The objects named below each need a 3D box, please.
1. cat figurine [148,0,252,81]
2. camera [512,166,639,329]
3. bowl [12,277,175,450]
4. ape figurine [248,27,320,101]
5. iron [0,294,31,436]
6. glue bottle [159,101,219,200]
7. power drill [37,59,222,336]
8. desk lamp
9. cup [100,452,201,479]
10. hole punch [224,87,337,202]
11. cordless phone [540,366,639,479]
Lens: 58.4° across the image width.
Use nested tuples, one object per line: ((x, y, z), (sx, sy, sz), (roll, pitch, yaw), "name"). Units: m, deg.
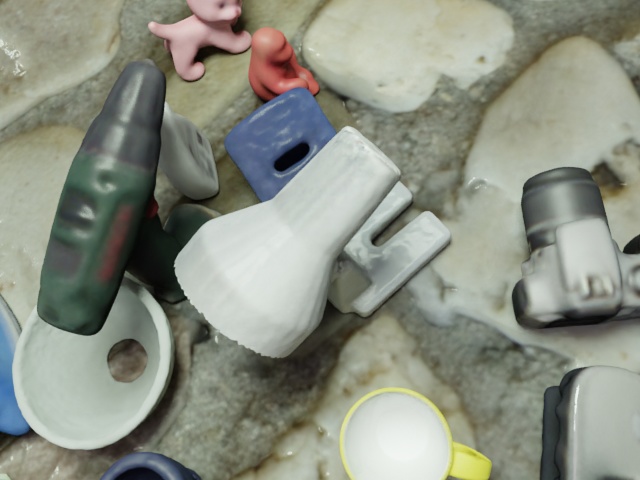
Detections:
((-0.132, -0.257, 0.641), (0.128, 0.118, 0.067), (-32, 71, 2), "cat figurine")
((0.238, 0.002, 0.500), (0.143, 0.101, 0.137), (-8, 73, 10), "camera")
((-0.213, 0.121, 0.576), (0.167, 0.075, 0.167), (-3, 74, 11), "bowl")
((-0.047, -0.193, 0.619), (0.076, 0.092, 0.078), (-5, 74, 11), "ape figurine")
((-0.403, 0.105, 0.586), (0.118, 0.142, 0.258), (-34, 71, 1), "iron")
((-0.152, -0.102, 0.573), (0.037, 0.173, 0.078), (-16, 72, 8), "glue bottle")
((-0.163, -0.020, 0.534), (0.075, 0.209, 0.230), (17, 79, 16), "power drill")
((0.004, 0.002, 0.490), (0.203, 0.214, 0.117), (-42, 71, -2), "desk lamp")
((-0.130, 0.237, 0.516), (0.117, 0.095, 0.092), (-3, 74, 11), "cup")
((-0.026, -0.085, 0.585), (0.108, 0.091, 0.101), (-35, 71, 1), "hole punch")
((0.220, 0.165, 0.414), (0.094, 0.185, 0.147), (0, 75, 12), "cordless phone")
